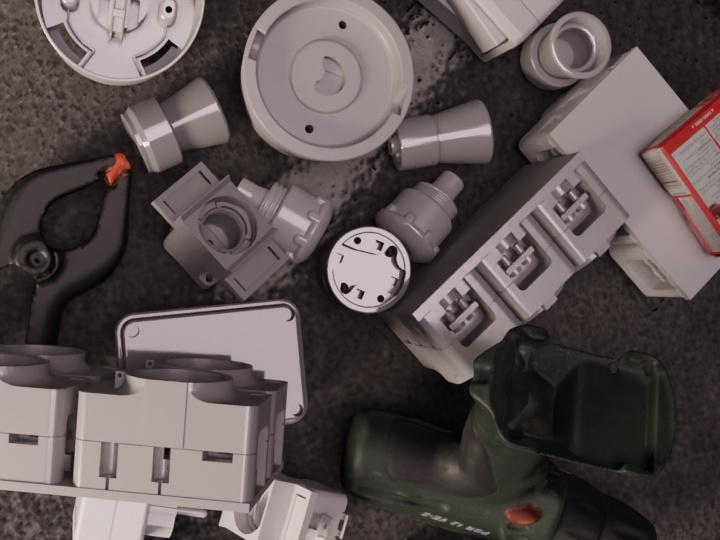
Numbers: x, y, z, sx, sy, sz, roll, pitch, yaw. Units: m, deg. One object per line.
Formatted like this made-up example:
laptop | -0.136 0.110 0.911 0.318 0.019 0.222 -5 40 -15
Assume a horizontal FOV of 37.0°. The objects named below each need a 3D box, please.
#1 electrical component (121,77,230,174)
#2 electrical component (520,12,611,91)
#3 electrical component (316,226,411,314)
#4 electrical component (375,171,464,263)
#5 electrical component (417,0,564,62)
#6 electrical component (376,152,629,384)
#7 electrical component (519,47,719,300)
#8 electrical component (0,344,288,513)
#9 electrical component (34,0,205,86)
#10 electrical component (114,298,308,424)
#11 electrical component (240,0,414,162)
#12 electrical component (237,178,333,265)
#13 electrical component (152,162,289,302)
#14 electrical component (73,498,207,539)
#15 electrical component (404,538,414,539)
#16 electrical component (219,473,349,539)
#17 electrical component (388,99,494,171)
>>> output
electrical component | -0.115 -0.090 0.672 0.055 0.045 0.045 -26 96 -13
electrical component | 0.139 -0.148 0.734 0.045 0.055 0.045 0 90 -15
electrical component | 0.000 0.000 0.700 0.055 0.047 0.055 0 90 -15
electrical component | 0.044 -0.039 0.715 0.048 0.048 0.062 44 72 -10
electrical component | 0.077 -0.192 0.715 0.096 0.062 0.061 46 79 -10
electrical component | 0.093 -0.001 0.703 0.150 0.089 0.061 -43 100 -11
electrical component | 0.194 -0.064 0.744 0.089 0.062 0.150 -45 100 -11
electrical component | -0.139 0.079 0.575 0.186 0.105 0.060 4 91 5
electrical component | -0.146 -0.162 0.654 0.099 0.064 0.099 0 90 -15
electrical component | -0.093 0.061 0.670 0.113 0.057 0.078 -5 91 -15
electrical component | -0.026 -0.120 0.687 0.108 0.060 0.108 0 89 -15
electrical component | -0.052 -0.036 0.689 0.062 0.048 0.048 30 82 -5
electrical component | -0.089 -0.020 0.666 0.081 0.064 0.042 48 64 -5
electrical component | -0.130 0.139 0.646 0.076 0.083 0.047 11 87 -14
electrical component | 0.045 0.219 0.703 0.061 0.062 0.096 23 84 -13
electrical component | -0.046 0.151 0.676 0.064 0.081 0.042 21 84 -36
electrical component | 0.051 -0.087 0.719 0.065 0.044 0.044 -10 92 -10
